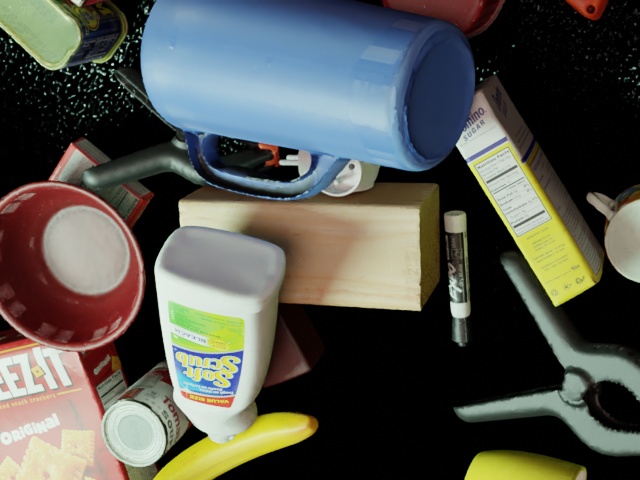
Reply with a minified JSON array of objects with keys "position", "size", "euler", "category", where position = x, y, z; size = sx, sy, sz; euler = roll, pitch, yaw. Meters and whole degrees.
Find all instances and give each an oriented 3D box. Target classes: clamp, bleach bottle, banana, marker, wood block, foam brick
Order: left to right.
[{"position":[-0.119,-0.097,0.938],"size":[0.171,0.039,0.120],"euler":[3,74,1],"category":"clamp"},{"position":[-0.081,0.098,0.909],"size":[0.102,0.068,0.251],"euler":[15,139,11],"category":"bleach bottle"},{"position":[-0.087,0.207,1.017],"size":[0.198,0.069,0.037],"euler":[-30,114,8],"category":"banana"},{"position":[-0.040,0.086,0.974],"size":[0.051,0.053,0.078],"euler":[-27,96,22],"category":"foam brick"},{"position":[-0.006,0.000,0.916],"size":[0.206,0.090,0.090],"euler":[2,106,17],"category":"wood block"},{"position":[0.121,0.035,0.926],"size":[0.020,0.020,0.121],"euler":[-1,106,18],"category":"marker"},{"position":[0.210,0.125,0.888],"size":[0.210,0.036,0.165],"euler":[33,119,28],"category":"clamp"}]

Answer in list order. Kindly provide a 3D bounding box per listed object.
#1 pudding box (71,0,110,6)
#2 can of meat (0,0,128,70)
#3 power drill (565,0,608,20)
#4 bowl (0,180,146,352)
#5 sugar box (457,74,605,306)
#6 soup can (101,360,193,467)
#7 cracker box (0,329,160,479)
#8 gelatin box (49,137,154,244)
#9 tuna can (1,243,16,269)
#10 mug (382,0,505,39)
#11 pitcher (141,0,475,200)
[{"position":[-0.218,-0.247,0.908],"size":[0.113,0.090,0.039],"euler":[34,114,6],"category":"pudding box"},{"position":[-0.231,-0.197,0.930],"size":[0.102,0.083,0.057],"euler":[43,113,2],"category":"can of meat"},{"position":[0.235,-0.258,0.782],"size":[0.184,0.057,0.188],"euler":[41,111,6],"category":"power drill"},{"position":[-0.225,0.018,0.975],"size":[0.162,0.055,0.162],"euler":[4,108,13],"category":"bowl"},{"position":[0.162,-0.042,0.849],"size":[0.048,0.093,0.176],"euler":[-33,94,23],"category":"sugar box"},{"position":[-0.154,0.162,1.006],"size":[0.068,0.102,0.068],"euler":[5,106,16],"category":"soup can"},{"position":[-0.266,0.192,1.066],"size":[0.164,0.072,0.214],"euler":[-14,101,20],"category":"cracker box"},{"position":[-0.211,-0.040,1.001],"size":[0.089,0.030,0.073],"euler":[38,113,1],"category":"gelatin box"},{"position":[-0.322,0.007,1.020],"size":[0.086,0.086,0.034],"euler":[2,108,17],"category":"tuna can"},{"position":[0.093,-0.185,0.833],"size":[0.093,0.081,0.117],"euler":[12,110,13],"category":"mug"},{"position":[-0.011,-0.117,0.816],"size":[0.243,0.145,0.149],"euler":[18,150,35],"category":"pitcher"}]
